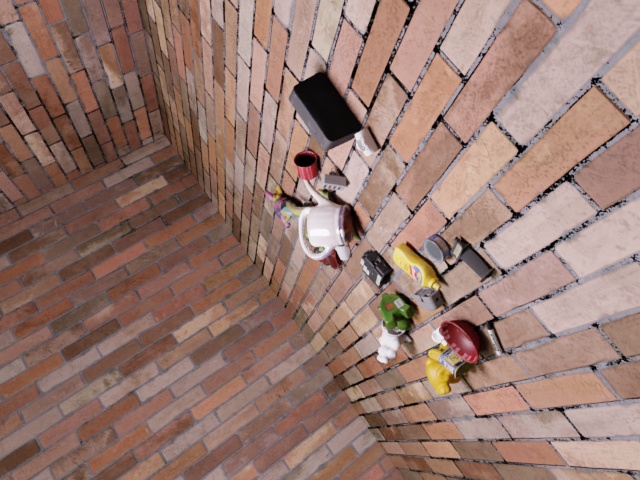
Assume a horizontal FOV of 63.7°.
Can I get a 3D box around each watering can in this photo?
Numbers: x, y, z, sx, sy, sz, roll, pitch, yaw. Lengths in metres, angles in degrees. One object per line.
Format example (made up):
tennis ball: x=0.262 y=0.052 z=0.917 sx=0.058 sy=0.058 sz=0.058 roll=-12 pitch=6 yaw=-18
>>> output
watering can: x=0.018 y=-0.097 z=1.983 sx=0.224 sy=0.104 sz=0.349 roll=-3 pitch=85 yaw=24

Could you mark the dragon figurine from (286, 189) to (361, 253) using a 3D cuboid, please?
dragon figurine: x=0.006 y=-0.107 z=2.123 sx=0.415 sy=0.123 sz=0.237 roll=44 pitch=133 yaw=25

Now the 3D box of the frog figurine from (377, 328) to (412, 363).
frog figurine: x=0.286 y=0.429 z=2.124 sx=0.121 sy=0.161 sz=0.137 roll=65 pitch=159 yaw=-12
